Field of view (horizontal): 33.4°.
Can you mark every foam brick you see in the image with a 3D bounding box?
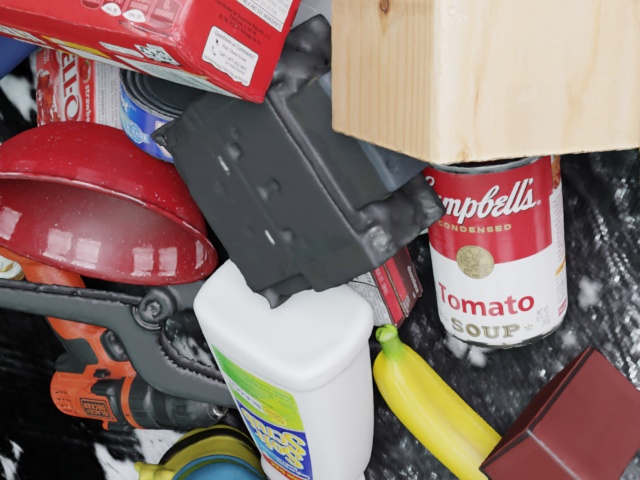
[{"bbox_3d":[0.131,0.106,0.561,0.051,0.078,0.053,43,139,8],"label":"foam brick"}]

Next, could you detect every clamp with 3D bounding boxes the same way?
[{"bbox_3d":[-0.108,0.032,0.724,0.210,0.036,0.165,37,102,-4],"label":"clamp"}]

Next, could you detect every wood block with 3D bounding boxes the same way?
[{"bbox_3d":[0.060,-0.139,0.387,0.091,0.090,0.206,-150,57,-63],"label":"wood block"}]

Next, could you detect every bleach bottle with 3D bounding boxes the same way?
[{"bbox_3d":[-0.005,0.115,0.669,0.103,0.068,0.251,29,150,31],"label":"bleach bottle"}]

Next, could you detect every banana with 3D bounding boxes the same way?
[{"bbox_3d":[0.095,0.127,0.624,0.198,0.037,0.069,43,175,1],"label":"banana"}]

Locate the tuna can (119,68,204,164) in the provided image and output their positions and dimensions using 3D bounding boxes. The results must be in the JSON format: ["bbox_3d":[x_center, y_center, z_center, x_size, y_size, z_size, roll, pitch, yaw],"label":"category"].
[{"bbox_3d":[-0.071,-0.080,0.605,0.086,0.086,0.034,32,136,21],"label":"tuna can"}]

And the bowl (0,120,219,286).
[{"bbox_3d":[-0.135,-0.026,0.640,0.162,0.055,0.162,9,158,4],"label":"bowl"}]

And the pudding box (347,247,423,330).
[{"bbox_3d":[-0.004,0.001,0.622,0.114,0.039,0.090,11,141,34],"label":"pudding box"}]

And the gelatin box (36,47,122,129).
[{"bbox_3d":[-0.151,-0.096,0.677,0.073,0.030,0.089,-14,76,47],"label":"gelatin box"}]

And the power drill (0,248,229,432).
[{"bbox_3d":[-0.163,0.061,0.804,0.185,0.057,0.187,-3,114,39],"label":"power drill"}]

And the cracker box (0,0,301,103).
[{"bbox_3d":[-0.068,-0.182,0.455,0.164,0.072,0.214,19,88,31],"label":"cracker box"}]

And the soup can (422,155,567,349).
[{"bbox_3d":[0.087,-0.006,0.531,0.069,0.068,0.102,12,126,36],"label":"soup can"}]

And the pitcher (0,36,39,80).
[{"bbox_3d":[-0.213,-0.153,0.632,0.243,0.149,0.145,-23,89,53],"label":"pitcher"}]
